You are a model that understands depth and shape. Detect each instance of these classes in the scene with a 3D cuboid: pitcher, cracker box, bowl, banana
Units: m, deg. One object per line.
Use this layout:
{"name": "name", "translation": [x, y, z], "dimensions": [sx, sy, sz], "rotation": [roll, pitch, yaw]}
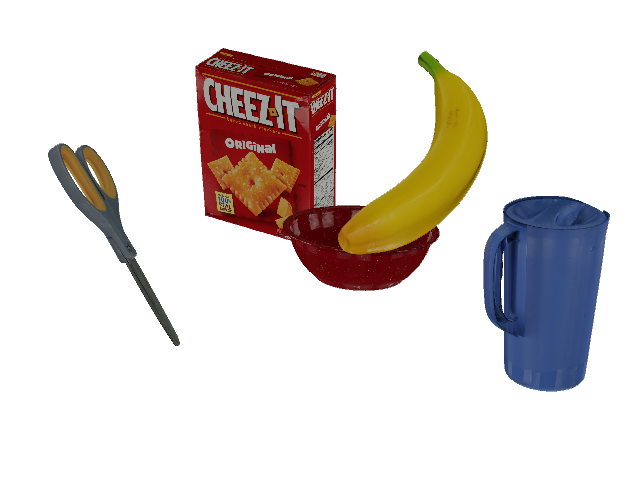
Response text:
{"name": "pitcher", "translation": [0.292, 0.072, 1.396], "dimensions": [0.149, 0.243, 0.144], "rotation": [5, 21, 14]}
{"name": "cracker box", "translation": [-0.067, -0.113, 1.318], "dimensions": [0.164, 0.214, 0.072], "rotation": [17, 38, 24]}
{"name": "bowl", "translation": [0.041, 0.011, 1.098], "dimensions": [0.162, 0.055, 0.162], "rotation": [2, 17, -1]}
{"name": "banana", "translation": [0.073, -0.052, 0.724], "dimensions": [0.070, 0.197, 0.037], "rotation": [17, -41, 10]}

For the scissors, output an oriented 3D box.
{"name": "scissors", "translation": [-0.176, -0.005, 0.952], "dimensions": [0.016, 0.201, 0.096], "rotation": [-27, 22, 13]}
